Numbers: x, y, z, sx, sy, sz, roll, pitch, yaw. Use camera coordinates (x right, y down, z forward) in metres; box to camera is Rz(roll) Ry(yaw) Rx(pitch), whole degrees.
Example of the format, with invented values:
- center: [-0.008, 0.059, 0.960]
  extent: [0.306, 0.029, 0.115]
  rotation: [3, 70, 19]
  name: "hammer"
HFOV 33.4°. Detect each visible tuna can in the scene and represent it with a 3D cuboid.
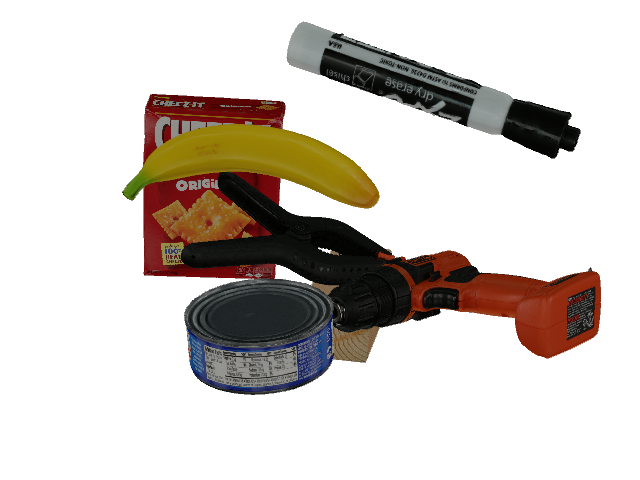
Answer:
- center: [-0.034, 0.054, 0.615]
  extent: [0.086, 0.034, 0.086]
  rotation: [-2, 22, 1]
  name: "tuna can"

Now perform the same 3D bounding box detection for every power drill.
- center: [0.120, 0.050, 0.882]
  extent: [0.188, 0.057, 0.184]
  rotation: [10, 17, 40]
  name: "power drill"

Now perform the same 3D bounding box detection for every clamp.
- center: [-0.032, 0.005, 1.070]
  extent: [0.210, 0.036, 0.164]
  rotation: [20, 34, 6]
  name: "clamp"

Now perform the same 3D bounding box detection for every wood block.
- center: [0.041, 0.085, 1.508]
  extent: [0.091, 0.090, 0.206]
  rotation: [5, 21, 11]
  name: "wood block"

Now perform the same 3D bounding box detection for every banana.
- center: [-0.051, -0.057, 0.822]
  extent: [0.198, 0.069, 0.037]
  rotation: [1, -19, 11]
  name: "banana"

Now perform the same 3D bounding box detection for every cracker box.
- center: [-0.130, -0.061, 1.289]
  extent: [0.164, 0.214, 0.072]
  rotation: [3, 22, -3]
  name: "cracker box"

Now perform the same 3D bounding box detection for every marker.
- center: [0.044, -0.060, 0.426]
  extent: [0.121, 0.020, 0.020]
  rotation: [21, 5, 13]
  name: "marker"
